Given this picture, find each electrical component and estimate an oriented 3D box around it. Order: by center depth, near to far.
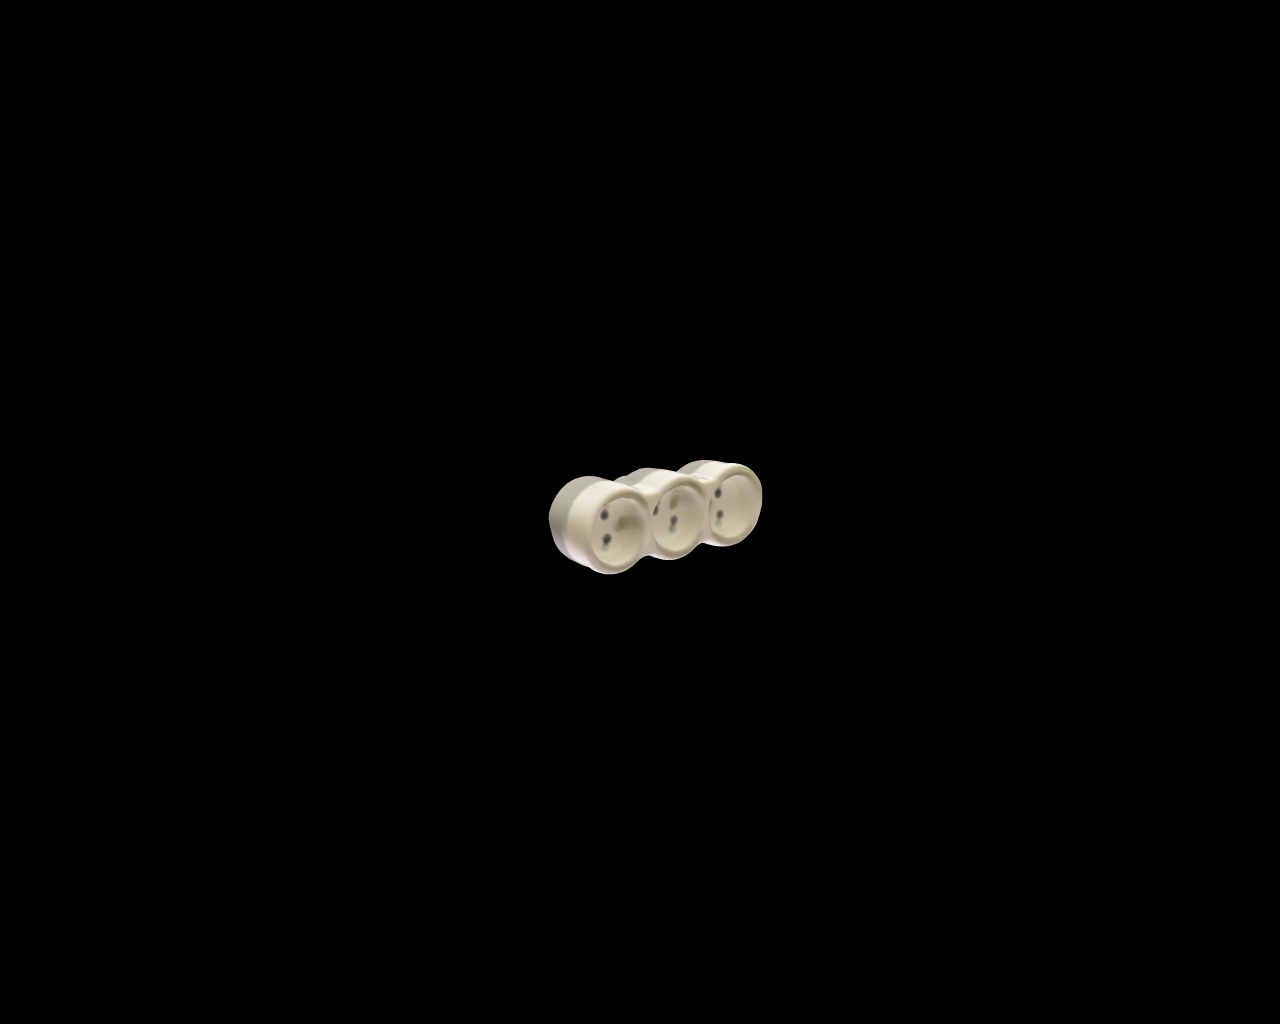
[{"bbox_3d":[0.001,-0.003,0.650,0.138,0.052,0.074,-11,18,-37],"label":"electrical component"}]
